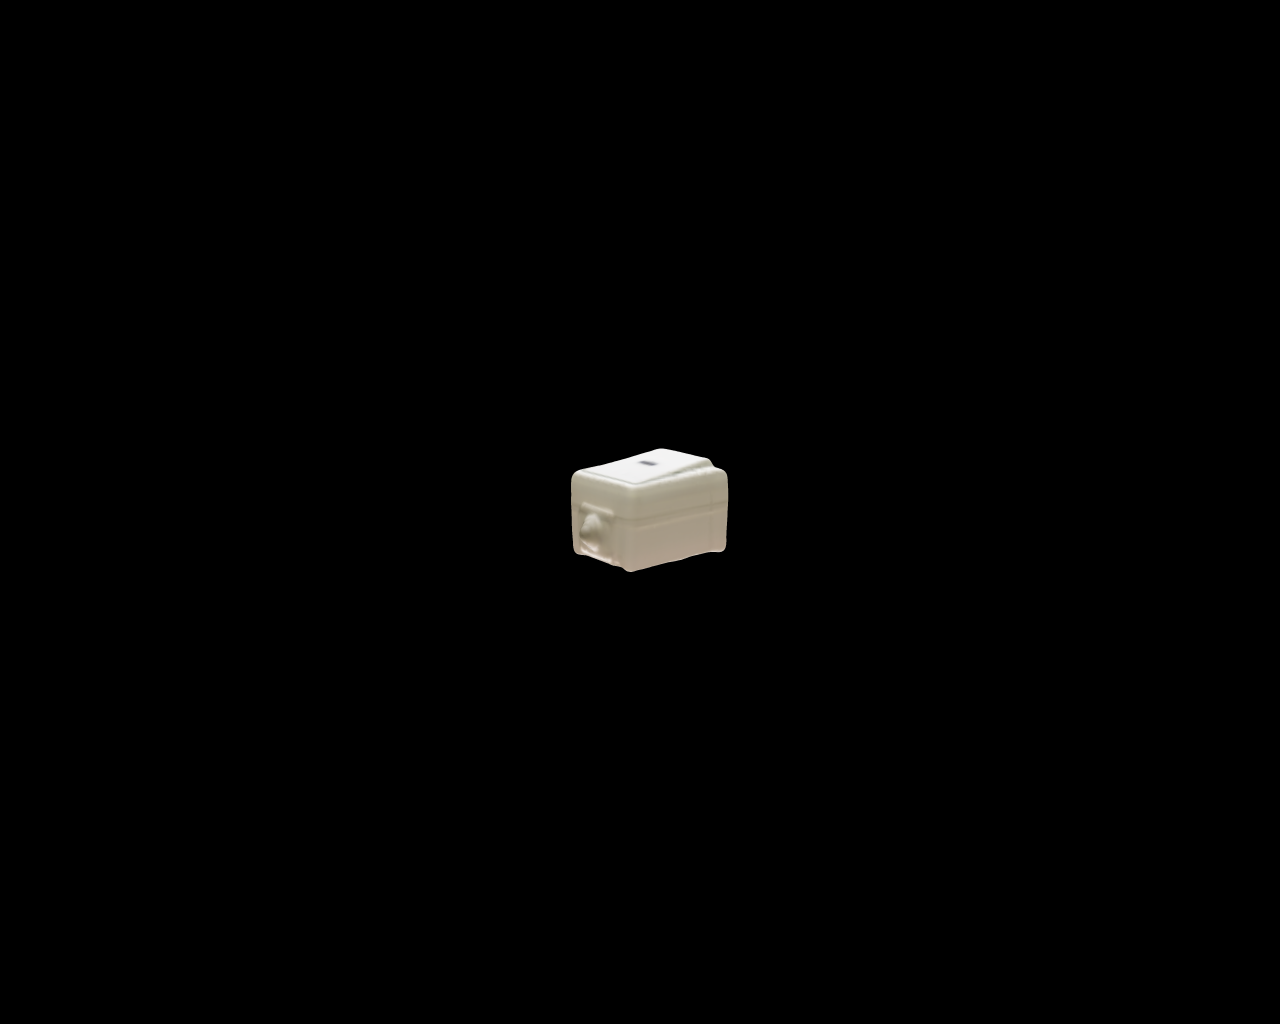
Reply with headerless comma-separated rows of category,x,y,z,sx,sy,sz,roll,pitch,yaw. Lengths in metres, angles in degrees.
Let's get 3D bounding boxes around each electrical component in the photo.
electrical component,0.001,-0.003,0.650,0.096,0.061,0.062,-11,18,-37
